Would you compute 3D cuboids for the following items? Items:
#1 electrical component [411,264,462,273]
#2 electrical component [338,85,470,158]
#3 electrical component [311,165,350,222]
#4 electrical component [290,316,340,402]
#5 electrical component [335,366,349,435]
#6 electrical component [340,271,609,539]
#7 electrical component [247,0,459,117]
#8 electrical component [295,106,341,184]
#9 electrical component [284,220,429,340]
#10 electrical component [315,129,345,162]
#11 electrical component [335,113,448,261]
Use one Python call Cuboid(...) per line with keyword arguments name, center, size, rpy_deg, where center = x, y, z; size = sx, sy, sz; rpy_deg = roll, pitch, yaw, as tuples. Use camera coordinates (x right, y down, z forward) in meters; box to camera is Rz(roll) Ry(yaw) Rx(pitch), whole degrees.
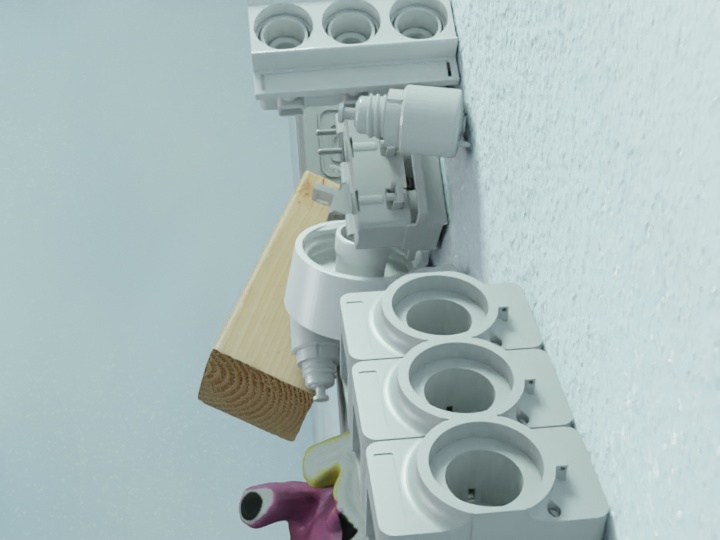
Cuboid(name="electrical component", center=(0.043, 0.021, 0.674), size=(0.081, 0.043, 0.043), rpy_deg=(111, 154, -76))
Cuboid(name="electrical component", center=(0.027, -0.088, 0.629), size=(0.040, 0.078, 0.040), rpy_deg=(6, -90, -84))
Cuboid(name="electrical component", center=(0.004, -0.064, 0.888), size=(0.042, 0.081, 0.063), rpy_deg=(120, 168, -79))
Cuboid(name="electrical component", center=(-0.032, 0.061, 0.814), size=(0.040, 0.040, 0.078), rpy_deg=(100, 166, -67))
Cuboid(name="electrical component", center=(0.018, 0.104, 0.881), size=(0.150, 0.062, 0.089), rpy_deg=(118, 148, -79))
Cuboid(name="electrical component", center=(0.043, 0.070, 0.478), size=(0.150, 0.089, 0.061), rpy_deg=(-101, 10, -53))
Cuboid(name="electrical component", center=(-0.006, -0.135, 0.667), size=(0.063, 0.121, 0.078), rpy_deg=(92, 172, -63))
Cuboid(name="electrical component", center=(-0.018, -0.113, 1.020), size=(0.057, 0.078, 0.113), rpy_deg=(129, 137, -77))
Cuboid(name="electrical component", center=(0.000, 0.000, 0.792), size=(0.108, 0.108, 0.060), rpy_deg=(-104, 18, -61))
Cuboid(name="electrical component", center=(0.002, -0.102, 0.843), size=(0.052, 0.074, 0.138), rpy_deg=(96, 169, -59))
Cuboid(name="electrical component", center=(0.019, -0.077, 0.745), size=(0.078, 0.063, 0.121), rpy_deg=(100, 165, -67))
